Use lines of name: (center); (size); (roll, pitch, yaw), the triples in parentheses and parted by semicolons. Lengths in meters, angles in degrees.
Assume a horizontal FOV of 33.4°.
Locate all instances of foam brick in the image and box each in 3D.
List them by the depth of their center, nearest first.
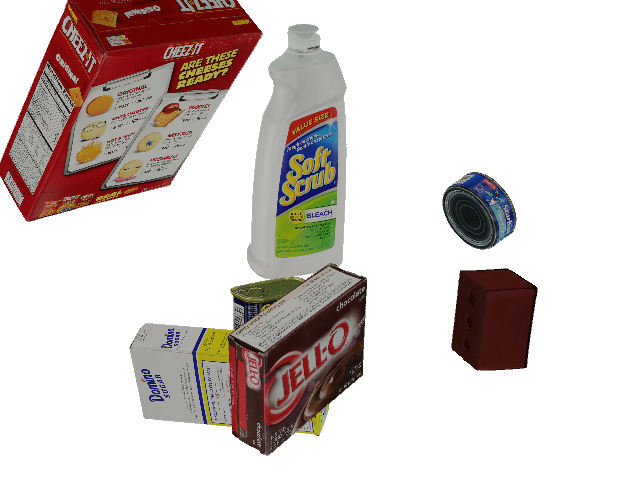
foam brick: (0.152, 0.069, 0.942); (0.051, 0.078, 0.053); (-3, 19, -21)

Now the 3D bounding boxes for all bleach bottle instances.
bleach bottle: (-0.025, -0.089, 1.066); (0.102, 0.251, 0.068); (-8, 28, -16)

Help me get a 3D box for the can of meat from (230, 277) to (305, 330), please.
can of meat: (-0.058, 0.096, 1.292); (0.101, 0.084, 0.058); (-10, 18, -36)

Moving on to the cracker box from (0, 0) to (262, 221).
cracker box: (-0.170, -0.120, 0.926); (0.163, 0.072, 0.214); (-19, -24, -43)

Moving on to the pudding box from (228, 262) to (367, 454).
pudding box: (-0.014, 0.080, 0.740); (0.039, 0.090, 0.113); (24, 40, 29)

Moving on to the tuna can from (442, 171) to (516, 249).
tuna can: (0.180, -0.033, 1.221); (0.033, 0.086, 0.086); (-34, 17, -27)

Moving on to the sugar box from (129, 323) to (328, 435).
sugar box: (-0.083, 0.129, 0.998); (0.176, 0.093, 0.048); (6, 35, 13)
